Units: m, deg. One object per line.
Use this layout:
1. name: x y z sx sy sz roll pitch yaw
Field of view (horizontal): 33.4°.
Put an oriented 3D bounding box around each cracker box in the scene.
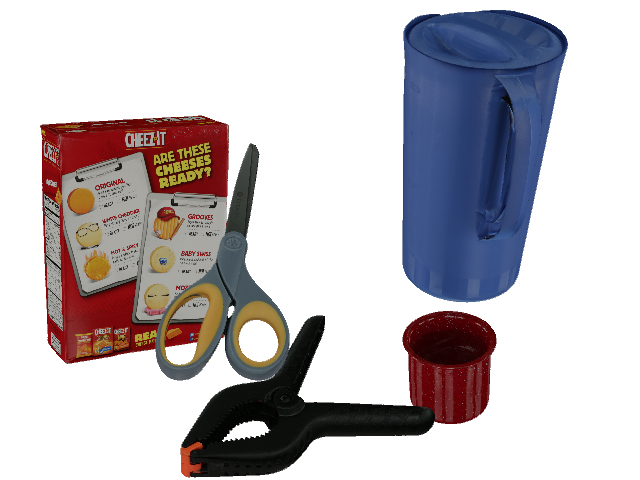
1. cracker box: -0.174 -0.005 1.002 0.163 0.214 0.072 -7 18 -30

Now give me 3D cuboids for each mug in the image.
1. mug: 0.138 0.125 1.090 0.093 0.081 0.117 19 39 33

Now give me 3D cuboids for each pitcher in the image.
1. pitcher: 0.134 -0.065 0.920 0.145 0.243 0.149 18 36 25

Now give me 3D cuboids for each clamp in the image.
1. clamp: -0.019 0.147 0.894 0.209 0.036 0.165 -28 44 -36

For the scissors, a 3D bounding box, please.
1. scissors: -0.045 0.017 0.738 0.096 0.201 0.016 21 -35 9
